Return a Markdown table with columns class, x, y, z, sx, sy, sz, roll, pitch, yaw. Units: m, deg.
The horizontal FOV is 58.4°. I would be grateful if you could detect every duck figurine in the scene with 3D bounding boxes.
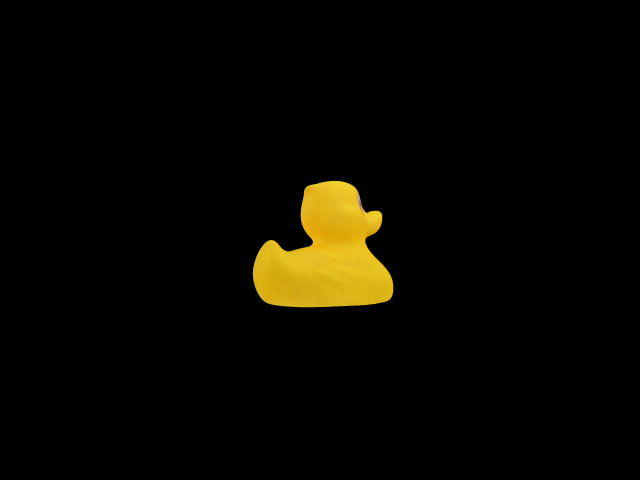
| class | x | y | z | sx | sy | sz | roll | pitch | yaw |
| --- | --- | --- | --- | --- | --- | --- | --- | --- | --- |
| duck figurine | 0.004 | 0.001 | 0.400 | 0.105 | 0.086 | 0.077 | 0 | 0 | -31 |
